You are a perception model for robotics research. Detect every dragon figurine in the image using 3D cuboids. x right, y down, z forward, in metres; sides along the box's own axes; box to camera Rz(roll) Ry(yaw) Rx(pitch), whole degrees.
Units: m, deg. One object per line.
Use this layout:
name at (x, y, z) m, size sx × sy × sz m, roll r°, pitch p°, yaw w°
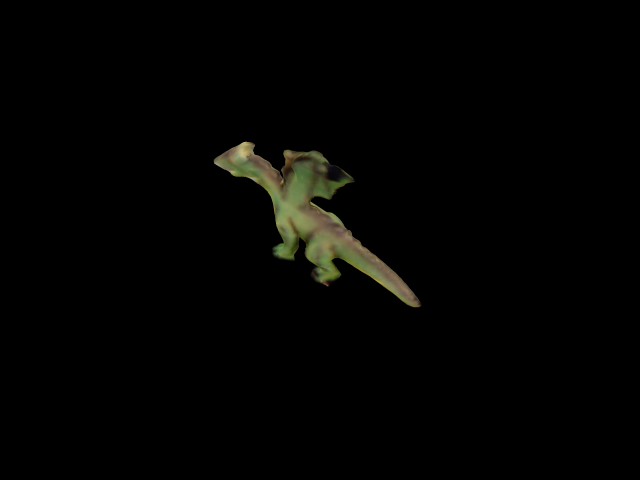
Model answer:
dragon figurine at (0.003, -0.043, 0.850) m, size 0.412 × 0.124 × 0.237 m, roll 27°, pitch -28°, yaw 16°
